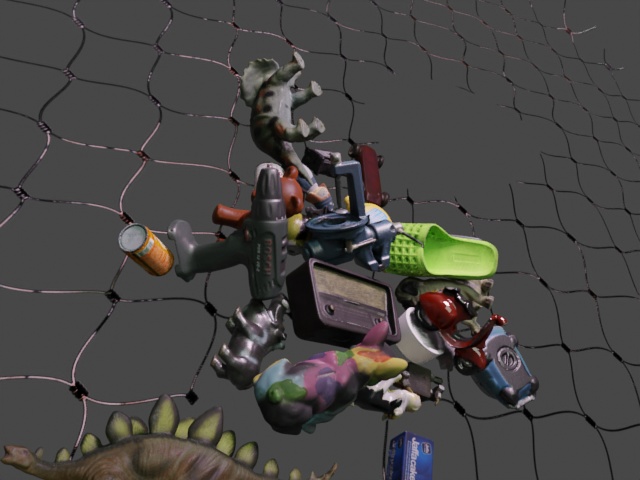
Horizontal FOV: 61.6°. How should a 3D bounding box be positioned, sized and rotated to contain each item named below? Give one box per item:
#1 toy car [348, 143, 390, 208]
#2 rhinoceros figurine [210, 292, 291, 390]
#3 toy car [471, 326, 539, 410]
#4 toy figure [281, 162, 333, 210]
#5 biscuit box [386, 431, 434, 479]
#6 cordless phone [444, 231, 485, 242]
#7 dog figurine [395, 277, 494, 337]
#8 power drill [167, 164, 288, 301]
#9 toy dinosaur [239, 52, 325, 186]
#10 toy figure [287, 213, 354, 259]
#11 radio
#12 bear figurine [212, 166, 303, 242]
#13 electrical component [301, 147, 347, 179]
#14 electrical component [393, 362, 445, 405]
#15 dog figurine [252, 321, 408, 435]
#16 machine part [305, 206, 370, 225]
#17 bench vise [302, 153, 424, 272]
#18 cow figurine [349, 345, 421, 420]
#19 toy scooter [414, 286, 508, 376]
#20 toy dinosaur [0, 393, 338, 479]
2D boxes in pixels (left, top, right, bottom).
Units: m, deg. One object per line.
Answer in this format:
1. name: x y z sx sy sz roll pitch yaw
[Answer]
1. toy car: 0.115 -0.154 1.298 0.089 0.053 0.202 23 45 -27
2. rhinoceros figurine: -0.111 0.165 0.931 0.112 0.073 0.190 30 48 -4
3. toy car: 0.359 0.264 1.092 0.109 0.103 0.162 -19 72 -28
4. toy figure: -0.025 -0.116 1.194 0.154 0.058 0.064 44 77 5
5. biscuit box: 0.144 0.426 0.888 0.063 0.059 0.203 23 49 -12
6. cordless phone: 0.297 0.012 1.220 0.147 0.088 0.184 6 16 13
7. dog figurine: 0.265 0.111 1.169 0.191 0.121 0.172 20 12 8
8. power drill: -0.154 -0.008 0.936 0.207 0.231 0.086 -6 11 8
9. toy dinosaur: -0.097 -0.273 1.205 0.131 0.192 0.405 36 46 -44
10. toy figure: -0.004 -0.002 1.106 0.180 0.082 0.089 7 58 -22
11. radio: 0.048 0.129 1.003 0.229 0.073 0.131 19 49 -37
12. bear figurine: -0.115 -0.051 1.004 0.132 0.195 0.120 5 58 -24
13. electrical component: 0.024 -0.176 1.249 0.119 0.047 0.075 3 28 -37
14. electrical component: 0.193 0.276 1.033 0.102 0.045 0.078 29 50 -8
15. dog figurine: 0.026 0.215 0.862 0.191 0.219 0.108 32 27 -56
16. machine part: 0.037 -0.045 1.145 0.139 0.084 0.039 11 75 2
17. bench vise: 0.064 -0.049 1.021 0.224 0.129 0.240 -12 107 -14
18. cow figurine: 0.100 0.276 0.968 0.167 0.068 0.098 35 54 3
19. toy scooter: 0.276 0.157 1.031 0.184 0.135 0.075 53 30 17
20. toy dinosaur: -0.187 0.331 0.753 0.471 0.105 0.199 22 46 -19
